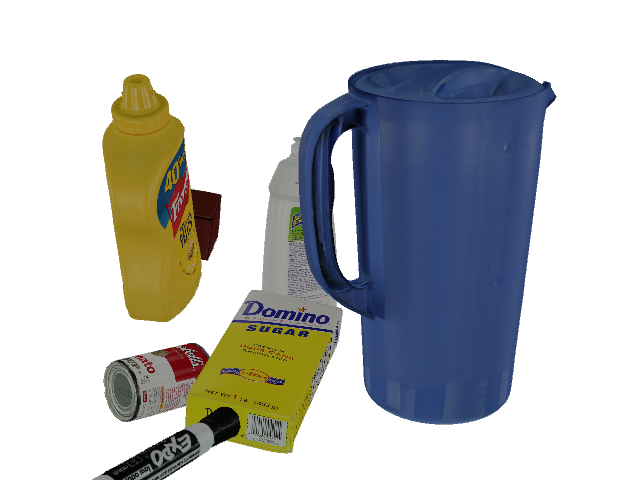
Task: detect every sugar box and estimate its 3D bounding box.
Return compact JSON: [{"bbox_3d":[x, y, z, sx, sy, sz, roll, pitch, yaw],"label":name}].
[{"bbox_3d":[-0.045,0.109,0.938,0.093,0.048,0.176,12,32,9],"label":"sugar box"}]

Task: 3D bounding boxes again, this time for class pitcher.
[{"bbox_3d":[0.075,0.002,0.741,0.149,0.243,0.144,7,21,18],"label":"pitcher"}]

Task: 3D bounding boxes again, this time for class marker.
[{"bbox_3d":[-0.082,0.115,0.563,0.020,0.020,0.120,0,12,32],"label":"marker"}]

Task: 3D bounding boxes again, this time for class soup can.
[{"bbox_3d":[-0.175,0.153,1.157,0.102,0.068,0.069,-9,6,-42],"label":"soup can"}]

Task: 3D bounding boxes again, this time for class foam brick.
[{"bbox_3d":[-0.143,-0.019,1.084,0.078,0.051,0.053,9,31,3],"label":"foam brick"}]

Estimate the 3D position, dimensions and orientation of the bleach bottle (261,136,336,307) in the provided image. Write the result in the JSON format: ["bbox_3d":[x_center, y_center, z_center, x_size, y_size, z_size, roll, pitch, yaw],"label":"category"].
[{"bbox_3d":[-0.020,-0.004,1.324,0.102,0.251,0.068,-8,22,-32],"label":"bleach bottle"}]

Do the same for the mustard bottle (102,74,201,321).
[{"bbox_3d":[-0.128,-0.038,0.805,0.058,0.192,0.096,6,39,9],"label":"mustard bottle"}]
